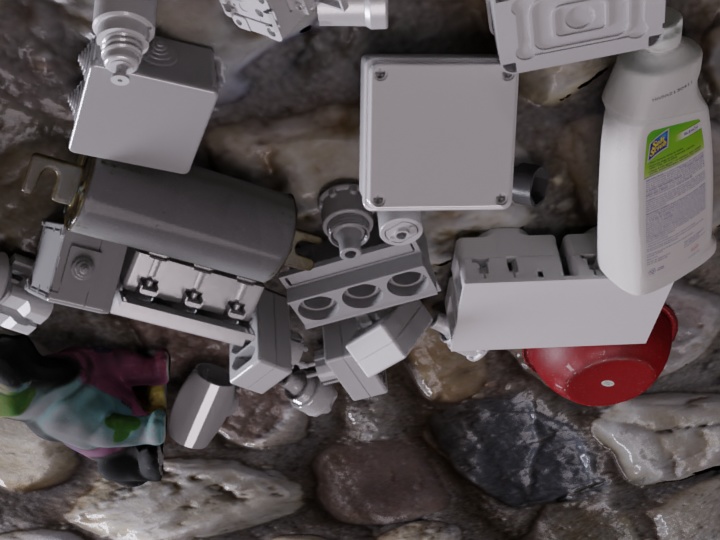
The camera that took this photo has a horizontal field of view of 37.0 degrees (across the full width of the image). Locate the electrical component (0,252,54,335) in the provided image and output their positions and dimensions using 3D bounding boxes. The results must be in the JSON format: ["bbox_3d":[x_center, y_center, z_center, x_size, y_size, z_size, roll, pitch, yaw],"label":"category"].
[{"bbox_3d":[-0.301,0.018,0.926,0.057,0.058,0.078,25,134,-38],"label":"electrical component"}]

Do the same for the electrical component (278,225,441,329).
[{"bbox_3d":[0.000,0.000,0.936,0.121,0.063,0.078,-16,142,13],"label":"electrical component"}]

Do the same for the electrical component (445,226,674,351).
[{"bbox_3d":[0.177,0.017,0.983,0.186,0.060,0.105,-2,143,-5],"label":"electrical component"}]

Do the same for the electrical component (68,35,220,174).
[{"bbox_3d":[-0.155,-0.122,0.768,0.100,0.048,0.099,10,140,-20],"label":"electrical component"}]

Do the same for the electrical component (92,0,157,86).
[{"bbox_3d":[-0.154,-0.157,0.703,0.040,0.078,0.040,-1,157,-1],"label":"electrical component"}]

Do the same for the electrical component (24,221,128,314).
[{"bbox_3d":[-0.225,-0.001,0.871,0.061,0.061,0.096,16,177,-29],"label":"electrical component"}]

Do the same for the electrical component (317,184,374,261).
[{"bbox_3d":[-0.010,-0.037,0.887,0.048,0.062,0.048,-4,143,-3],"label":"electrical component"}]

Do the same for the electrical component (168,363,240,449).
[{"bbox_3d":[-0.151,0.136,1.103,0.079,0.043,0.077,-8,127,-60],"label":"electrical component"}]

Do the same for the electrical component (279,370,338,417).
[{"bbox_3d":[-0.057,0.123,1.107,0.043,0.043,0.062,-29,136,28],"label":"electrical component"}]

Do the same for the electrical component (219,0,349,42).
[{"bbox_3d":[-0.052,-0.182,0.679,0.081,0.063,0.042,26,155,32],"label":"electrical component"}]

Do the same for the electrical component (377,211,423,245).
[{"bbox_3d":[0.030,-0.053,0.868,0.044,0.065,0.044,-4,143,-3],"label":"electrical component"}]

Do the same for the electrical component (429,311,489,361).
[{"bbox_3d":[0.097,0.058,1.042,0.062,0.048,0.048,23,135,-22],"label":"electrical component"}]

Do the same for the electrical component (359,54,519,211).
[{"bbox_3d":[0.055,-0.101,0.778,0.109,0.056,0.108,-1,107,-6],"label":"electrical component"}]

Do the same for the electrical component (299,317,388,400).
[{"bbox_3d":[-0.022,0.092,1.067,0.076,0.047,0.083,-16,142,13],"label":"electrical component"}]

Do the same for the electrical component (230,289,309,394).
[{"bbox_3d":[-0.078,0.071,1.003,0.076,0.083,0.047,24,134,-33],"label":"electrical component"}]

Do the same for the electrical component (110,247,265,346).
[{"bbox_3d":[-0.150,0.015,0.931,0.121,0.078,0.063,17,108,-27],"label":"electrical component"}]

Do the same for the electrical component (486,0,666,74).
[{"bbox_3d":[0.141,-0.185,0.715,0.113,0.057,0.078,-10,143,6],"label":"electrical component"}]

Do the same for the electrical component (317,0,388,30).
[{"bbox_3d":[-0.004,-0.181,0.719,0.046,0.040,0.040,-1,143,3],"label":"electrical component"}]

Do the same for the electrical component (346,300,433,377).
[{"bbox_3d":[0.017,0.043,0.994,0.047,0.083,0.075,-32,97,31],"label":"electrical component"}]
